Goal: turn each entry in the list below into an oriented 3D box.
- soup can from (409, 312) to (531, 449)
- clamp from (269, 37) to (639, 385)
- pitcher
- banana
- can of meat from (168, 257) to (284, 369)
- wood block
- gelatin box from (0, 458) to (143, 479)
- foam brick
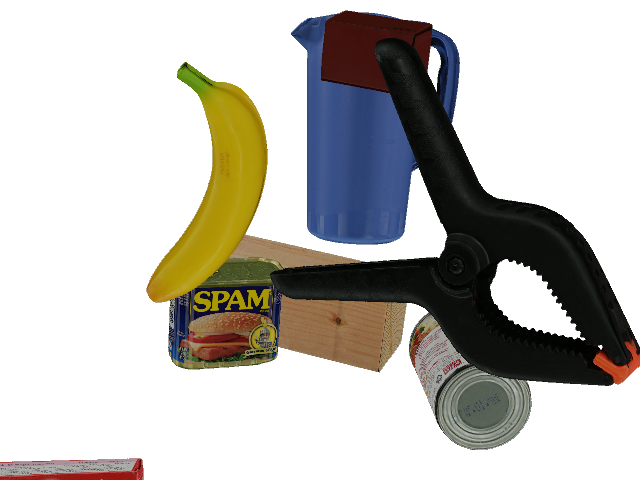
[{"bbox_3d":[0.105,0.095,0.758,0.068,0.068,0.102,0,18,-5],"label":"soup can"},{"bbox_3d":[0.078,0.000,0.563,0.210,0.165,0.036,29,25,25],"label":"clamp"},{"bbox_3d":[0.055,-0.123,1.157,0.149,0.243,0.144,8,11,27],"label":"pitcher"},{"bbox_3d":[-0.076,-0.033,0.744,0.069,0.198,0.037,12,33,-2],"label":"banana"},{"bbox_3d":[-0.084,0.064,0.946,0.102,0.084,0.057,-1,19,-19],"label":"can of meat"},{"bbox_3d":[-0.015,0.067,1.181,0.206,0.091,0.090,13,22,17],"label":"wood block"},{"bbox_3d":[-0.137,0.154,0.558,0.089,0.073,0.030,-1,4,-2],"label":"gelatin box"},{"bbox_3d":[0.045,-0.153,0.868,0.078,0.051,0.052,14,24,19],"label":"foam brick"}]
